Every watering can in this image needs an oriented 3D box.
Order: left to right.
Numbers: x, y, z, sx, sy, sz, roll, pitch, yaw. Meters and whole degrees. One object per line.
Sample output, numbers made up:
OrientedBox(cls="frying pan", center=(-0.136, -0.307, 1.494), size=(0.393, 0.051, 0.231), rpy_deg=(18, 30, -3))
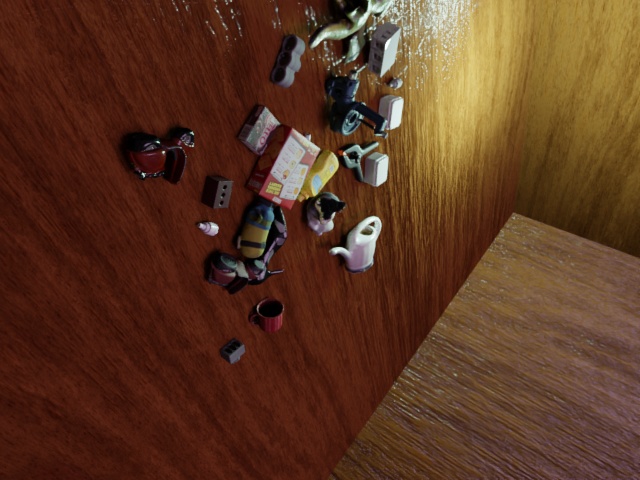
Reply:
OrientedBox(cls="watering can", center=(0.137, 0.039, 2.041), size=(0.353, 0.105, 0.219), rpy_deg=(-35, 139, -42))

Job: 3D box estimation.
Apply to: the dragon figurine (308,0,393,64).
OrientedBox(cls="dragon figurine", center=(0.097, -0.629, 1.537), size=(0.415, 0.123, 0.238), rpy_deg=(-52, 155, -18))

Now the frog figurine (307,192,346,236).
OrientedBox(cls="frog figurine", center=(0.005, -0.090, 1.792), size=(0.140, 0.122, 0.157), rpy_deg=(-60, -175, -23))
